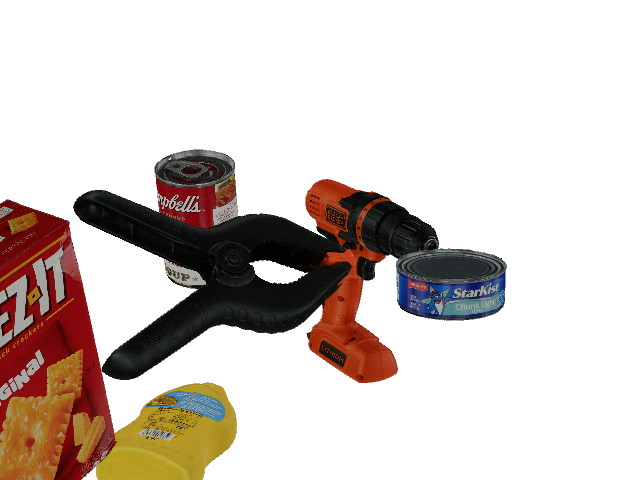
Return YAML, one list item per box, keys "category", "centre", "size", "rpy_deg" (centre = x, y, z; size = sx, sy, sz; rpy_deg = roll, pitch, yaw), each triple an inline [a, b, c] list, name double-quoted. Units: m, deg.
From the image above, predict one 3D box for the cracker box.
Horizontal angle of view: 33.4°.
- category: "cracker box"
  centre: [-0.230, 0.106, 0.743]
  size: [0.072, 0.214, 0.164]
  rpy_deg: [16, 38, 27]

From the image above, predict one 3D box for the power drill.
- category: "power drill"
  centre: [0.047, 0.044, 1.075]
  size: [0.057, 0.188, 0.185]
  rpy_deg: [-8, 22, -33]

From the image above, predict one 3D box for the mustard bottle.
- category: "mustard bottle"
  centre: [-0.135, 0.186, 1.043]
  size: [0.096, 0.058, 0.191]
  rpy_deg: [7, 18, 15]

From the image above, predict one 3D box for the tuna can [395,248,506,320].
- category: "tuna can"
  centre: [0.101, 0.034, 0.832]
  size: [0.086, 0.034, 0.086]
  rpy_deg: [-1, 15, 0]

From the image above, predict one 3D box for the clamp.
- category: "clamp"
  centre: [-0.065, 0.013, 0.642]
  size: [0.171, 0.120, 0.039]
  rpy_deg: [-10, -22, -31]

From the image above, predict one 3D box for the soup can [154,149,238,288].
- category: "soup can"
  centre: [-0.105, -0.018, 0.919]
  size: [0.068, 0.102, 0.068]
  rpy_deg: [-1, 30, 0]
